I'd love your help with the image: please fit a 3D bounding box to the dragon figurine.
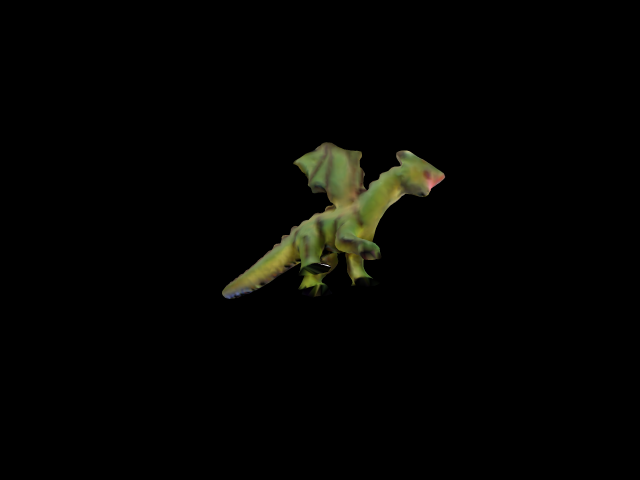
[{"bbox_3d":[0.003,-0.043,0.850,0.408,0.247,0.120,-11,-26,25],"label":"dragon figurine"}]
